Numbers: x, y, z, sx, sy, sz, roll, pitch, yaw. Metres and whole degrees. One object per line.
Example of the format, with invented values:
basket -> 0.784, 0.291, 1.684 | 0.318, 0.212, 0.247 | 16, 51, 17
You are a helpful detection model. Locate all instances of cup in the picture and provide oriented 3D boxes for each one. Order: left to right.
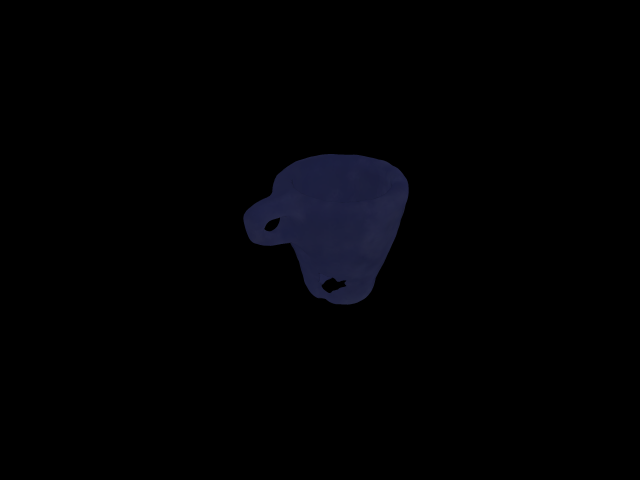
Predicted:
cup -> 0.004, 0.001, 0.400 | 0.118, 0.095, 0.091 | -19, 36, -29
